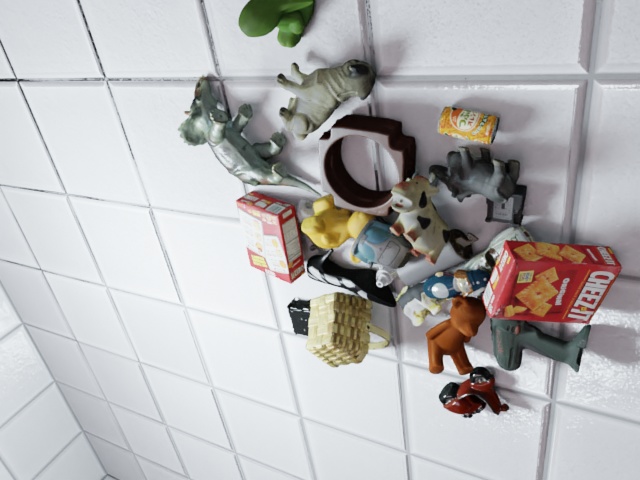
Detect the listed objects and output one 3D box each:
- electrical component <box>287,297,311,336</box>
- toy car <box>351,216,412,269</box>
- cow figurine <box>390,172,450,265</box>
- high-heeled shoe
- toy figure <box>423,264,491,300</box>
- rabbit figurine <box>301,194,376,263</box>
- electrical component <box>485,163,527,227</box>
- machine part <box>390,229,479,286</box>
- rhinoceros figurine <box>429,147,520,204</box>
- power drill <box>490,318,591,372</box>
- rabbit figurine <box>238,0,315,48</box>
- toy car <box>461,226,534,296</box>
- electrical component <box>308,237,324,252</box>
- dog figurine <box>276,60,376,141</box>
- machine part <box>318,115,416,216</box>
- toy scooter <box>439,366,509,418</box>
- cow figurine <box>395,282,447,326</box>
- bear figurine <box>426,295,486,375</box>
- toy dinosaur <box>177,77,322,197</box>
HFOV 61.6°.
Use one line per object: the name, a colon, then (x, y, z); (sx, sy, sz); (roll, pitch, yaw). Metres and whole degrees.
electrical component: (-0.020, 0.230, 1.550); (0.134, 0.058, 0.114); (4, 125, 31)
toy car: (0.153, 0.020, 1.204); (0.103, 0.161, 0.109); (46, 111, 36)
cow figurine: (0.207, -0.051, 1.099); (0.086, 0.127, 0.194); (25, 165, 48)
high-heeled shoe: (0.072, 0.119, 1.398); (0.249, 0.086, 0.145); (41, 138, 6)
toy figure: (0.297, 0.097, 1.166); (0.064, 0.058, 0.154); (40, 146, -25)
rabbit figurine: (0.066, -0.024, 1.270); (0.173, 0.122, 0.162); (-11, 119, 36)
electrical component: (0.374, -0.090, 1.073); (0.075, 0.048, 0.119); (14, 129, 24)
machine part: (0.257, 0.042, 1.222); (0.079, 0.079, 0.243); (50, 132, -7)
rhinoceros figurine: (0.300, -0.126, 1.056); (0.191, 0.073, 0.112); (26, 117, 46)
power drill: (0.481, 0.201, 1.189); (0.208, 0.086, 0.231); (9, 117, 22)
rabbit figurine: (-0.079, -0.437, 1.031); (0.159, 0.170, 0.121); (-26, 105, 43)
toy car: (0.373, 0.047, 1.147); (0.201, 0.056, 0.073); (-53, 56, 43)
electrical component: (-0.003, -0.004, 1.395); (0.094, 0.021, 0.063); (-28, 103, 43)
dog figurine: (0.021, -0.285, 1.118); (0.191, 0.121, 0.172); (9, 137, 19)
machine part: (0.104, -0.163, 1.169); (0.202, 0.087, 0.200); (12, 127, 24)
toy scooter: (0.407, 0.412, 1.395); (0.135, 0.075, 0.184); (41, 129, 0)
cow figurine: (0.258, 0.130, 1.295); (0.098, 0.068, 0.167); (45, 133, 6)
bear figurine: (0.336, 0.222, 1.272); (0.120, 0.132, 0.195); (8, 141, -19)
toy dinosaur: (-0.189, -0.211, 1.310); (0.404, 0.131, 0.192); (48, 146, -11)
